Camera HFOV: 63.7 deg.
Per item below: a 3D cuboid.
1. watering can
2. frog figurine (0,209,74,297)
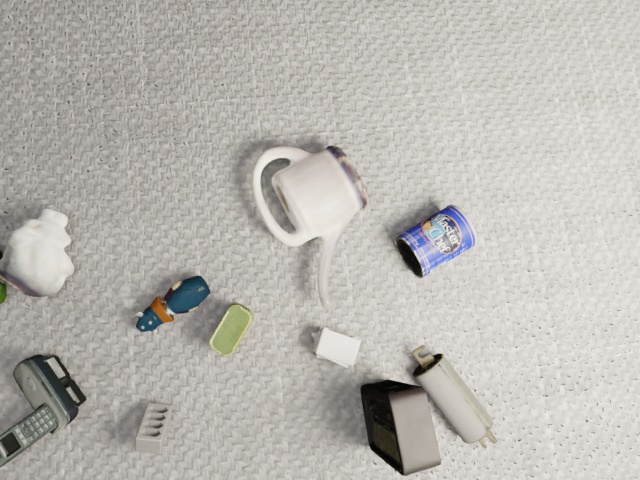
[{"bbox_3d":[0.003,-0.054,1.065,0.225,0.103,0.349,-29,84,-10],"label":"watering can"},{"bbox_3d":[-0.529,0.024,0.986,0.135,0.123,0.162,47,67,-32],"label":"frog figurine"}]
